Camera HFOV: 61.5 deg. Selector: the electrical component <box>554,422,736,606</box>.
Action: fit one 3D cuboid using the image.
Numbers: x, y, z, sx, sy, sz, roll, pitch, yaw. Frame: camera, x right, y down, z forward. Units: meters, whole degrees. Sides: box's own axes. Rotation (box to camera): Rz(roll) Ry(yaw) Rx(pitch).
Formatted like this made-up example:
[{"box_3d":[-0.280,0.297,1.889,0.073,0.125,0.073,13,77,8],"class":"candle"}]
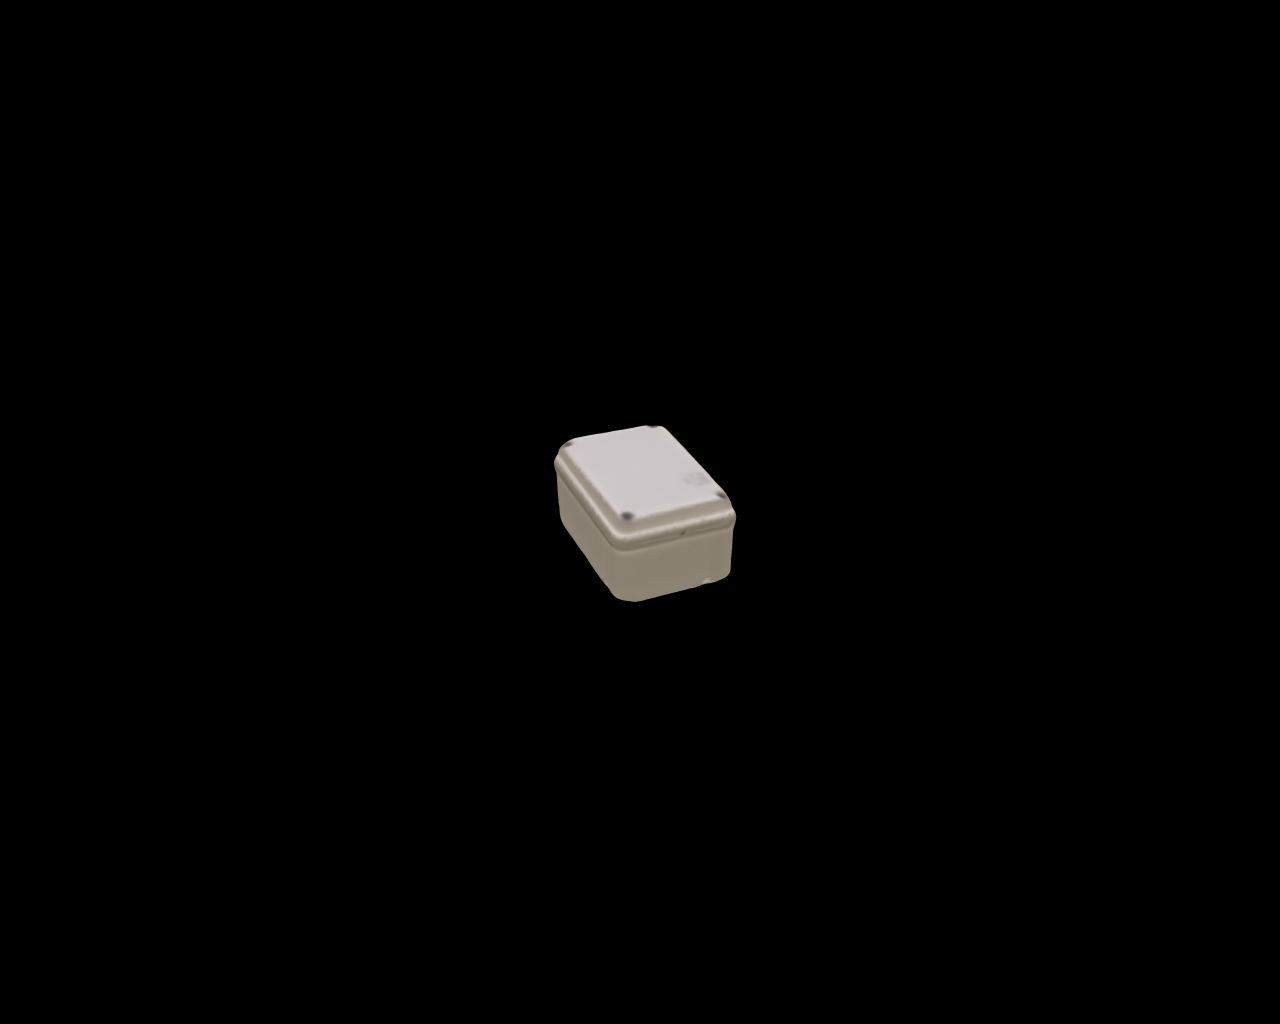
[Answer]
[{"box_3d":[0.001,-0.003,0.650,0.078,0.057,0.113,-12,33,-19],"class":"electrical component"}]
